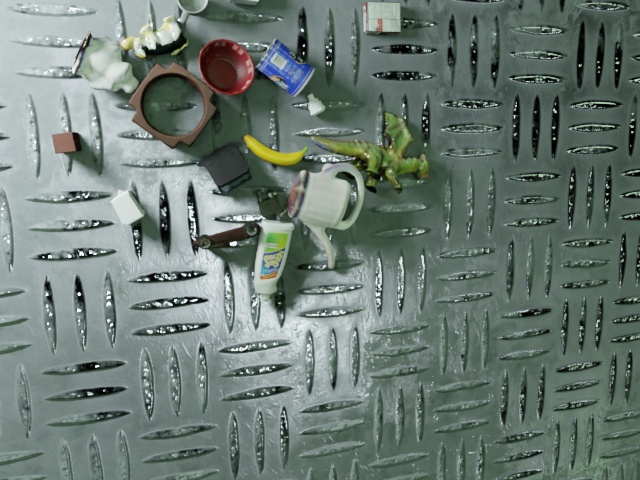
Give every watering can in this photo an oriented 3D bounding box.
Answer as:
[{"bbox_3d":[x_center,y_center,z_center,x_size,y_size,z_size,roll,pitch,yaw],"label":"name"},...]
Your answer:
[{"bbox_3d":[0.005,-0.079,1.576,0.224,0.106,0.342,14,109,-12],"label":"watering can"}]

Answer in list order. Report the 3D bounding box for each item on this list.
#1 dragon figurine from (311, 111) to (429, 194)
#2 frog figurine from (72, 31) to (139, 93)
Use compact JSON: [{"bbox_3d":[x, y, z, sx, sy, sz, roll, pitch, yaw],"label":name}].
[{"bbox_3d":[0.187,-0.292,1.615,0.407,0.121,0.246,33,72,-20],"label":"dragon figurine"},{"bbox_3d":[-0.558,-0.458,1.364,0.158,0.123,0.138,23,79,-35],"label":"frog figurine"}]
